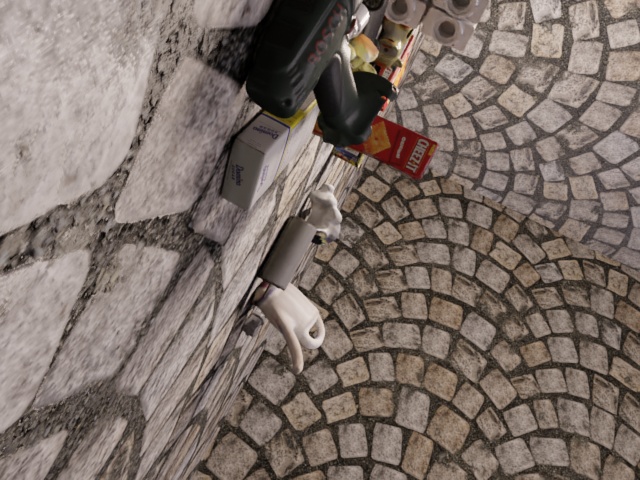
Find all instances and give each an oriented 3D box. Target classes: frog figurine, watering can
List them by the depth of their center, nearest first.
[{"bbox_3d":[-0.081,0.197,1.310,0.103,0.224,0.350,-46,180,13],"label":"watering can"},{"bbox_3d":[0.004,-0.072,1.436,0.136,0.121,0.162,-9,-124,53],"label":"frog figurine"}]
